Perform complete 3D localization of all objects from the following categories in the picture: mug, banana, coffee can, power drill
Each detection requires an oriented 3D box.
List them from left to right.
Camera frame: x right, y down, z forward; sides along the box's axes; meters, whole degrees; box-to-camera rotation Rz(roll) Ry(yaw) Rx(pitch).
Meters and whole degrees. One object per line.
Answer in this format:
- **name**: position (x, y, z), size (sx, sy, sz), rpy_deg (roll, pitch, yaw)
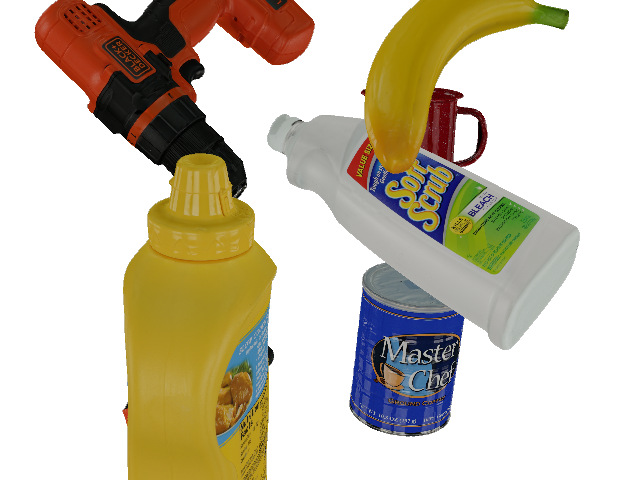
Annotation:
- **power drill**: position (-0.085, -0.130, 0.779), size (0.187, 0.184, 0.057), rpy_deg (-44, -1, -42)
- **coffee can**: position (0.085, 0.104, 1.044), size (0.103, 0.140, 0.103), rpy_deg (4, 23, -2)
- **mug**: position (0.095, -0.096, 0.982), size (0.117, 0.081, 0.093), rpy_deg (2, 15, 3)
- **banana**: position (0.072, -0.108, 0.606), size (0.070, 0.037, 0.197), rpy_deg (30, 50, 22)

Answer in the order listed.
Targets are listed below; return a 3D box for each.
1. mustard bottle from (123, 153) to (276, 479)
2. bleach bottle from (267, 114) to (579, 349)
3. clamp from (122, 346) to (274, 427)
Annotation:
- **mustard bottle**: position (-0.048, 0.058, 0.435), size (0.058, 0.192, 0.096), rpy_deg (8, 24, 10)
- **bleach bottle**: position (0.060, -0.024, 0.797), size (0.251, 0.102, 0.068), rpy_deg (31, -31, 24)
- **clamp**: position (-0.131, 0.149, 1.118), size (0.120, 0.039, 0.171), rpy_deg (-11, 19, 36)
